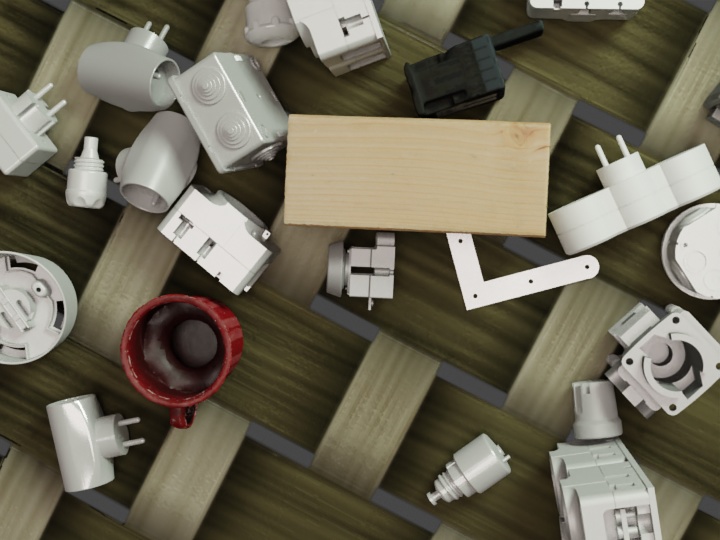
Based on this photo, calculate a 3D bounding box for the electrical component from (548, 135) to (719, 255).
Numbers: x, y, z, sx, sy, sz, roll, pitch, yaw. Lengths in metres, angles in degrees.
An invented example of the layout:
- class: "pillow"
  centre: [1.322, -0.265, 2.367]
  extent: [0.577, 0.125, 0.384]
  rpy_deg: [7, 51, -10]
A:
- class: "electrical component"
  centre: [0.219, -0.074, 0.886]
  extent: [0.138, 0.052, 0.073]
  rpy_deg: [-25, 90, 6]

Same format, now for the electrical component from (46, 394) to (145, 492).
- class: "electrical component"
  centre: [-0.228, 0.148, 0.944]
  extent: [0.079, 0.044, 0.077]
  rpy_deg: [-12, 92, 6]

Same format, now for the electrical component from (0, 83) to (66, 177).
- class: "electrical component"
  centre: [-0.290, -0.130, 0.934]
  extent: [0.077, 0.047, 0.065]
  rpy_deg: [-38, 89, 6]

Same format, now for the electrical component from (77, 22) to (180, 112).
- class: "electrical component"
  centre: [-0.189, -0.180, 0.921]
  extent: [0.077, 0.044, 0.079]
  rpy_deg: [15, 69, 23]

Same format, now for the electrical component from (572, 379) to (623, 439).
- class: "electrical component"
  centre: [0.198, 0.117, 0.905]
  extent: [0.040, 0.040, 0.046]
  rpy_deg: [-6, 87, 6]

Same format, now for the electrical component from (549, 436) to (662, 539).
- class: "electrical component"
  centre: [0.190, 0.201, 0.835]
  extent: [0.060, 0.186, 0.105]
  rpy_deg: [-9, 92, 6]

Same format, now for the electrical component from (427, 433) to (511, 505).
- class: "electrical component"
  centre: [0.092, 0.173, 0.917]
  extent: [0.078, 0.040, 0.040]
  rpy_deg: [-37, 89, 7]

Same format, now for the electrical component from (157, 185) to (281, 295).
- class: "electrical component"
  centre: [-0.117, -0.030, 0.921]
  extent: [0.089, 0.050, 0.055]
  rpy_deg: [40, 97, 2]

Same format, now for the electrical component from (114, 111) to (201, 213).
- class: "electrical component"
  centre: [-0.182, -0.089, 0.921]
  extent: [0.079, 0.044, 0.077]
  rpy_deg: [-7, 53, 39]

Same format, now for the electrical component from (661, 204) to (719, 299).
- class: "electrical component"
  centre: [0.292, -0.015, 0.883]
  extent: [0.080, 0.051, 0.080]
  rpy_deg: [0, 93, 5]

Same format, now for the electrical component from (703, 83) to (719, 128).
- class: "electrical component"
  centre: [0.333, -0.125, 0.868]
  extent: [0.096, 0.062, 0.061]
  rpy_deg: [39, 95, 2]

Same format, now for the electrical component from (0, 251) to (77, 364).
- class: "electrical component"
  centre: [-0.299, 0.032, 0.935]
  extent: [0.099, 0.064, 0.099]
  rpy_deg: [0, 93, 5]

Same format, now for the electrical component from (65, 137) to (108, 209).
- class: "electrical component"
  centre: [-0.237, -0.085, 0.938]
  extent: [0.035, 0.035, 0.061]
  rpy_deg: [6, 91, 5]

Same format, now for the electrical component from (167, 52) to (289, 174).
- class: "electrical component"
  centre: [-0.102, -0.132, 0.891]
  extent: [0.048, 0.100, 0.099]
  rpy_deg: [-29, 90, 19]

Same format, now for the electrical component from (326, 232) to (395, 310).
- class: "electrical component"
  centre: [0.000, 0.000, 0.915]
  extent: [0.055, 0.048, 0.066]
  rpy_deg: [3, 93, -2]

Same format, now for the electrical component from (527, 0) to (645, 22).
- class: "electrical component"
  centre: [0.183, -0.233, 0.879]
  extent: [0.089, 0.056, 0.050]
  rpy_deg: [2, 93, 5]

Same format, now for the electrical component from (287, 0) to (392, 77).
- class: "electrical component"
  centre: [-0.037, -0.258, 0.874]
  extent: [0.060, 0.105, 0.186]
  rpy_deg: [-19, 91, 6]

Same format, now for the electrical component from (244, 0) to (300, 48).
- class: "electrical component"
  centre: [-0.077, -0.222, 0.912]
  extent: [0.048, 0.048, 0.062]
  rpy_deg: [-8, 85, 6]
